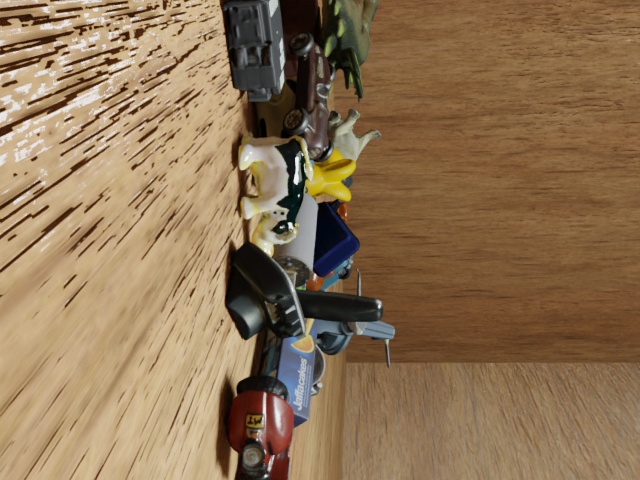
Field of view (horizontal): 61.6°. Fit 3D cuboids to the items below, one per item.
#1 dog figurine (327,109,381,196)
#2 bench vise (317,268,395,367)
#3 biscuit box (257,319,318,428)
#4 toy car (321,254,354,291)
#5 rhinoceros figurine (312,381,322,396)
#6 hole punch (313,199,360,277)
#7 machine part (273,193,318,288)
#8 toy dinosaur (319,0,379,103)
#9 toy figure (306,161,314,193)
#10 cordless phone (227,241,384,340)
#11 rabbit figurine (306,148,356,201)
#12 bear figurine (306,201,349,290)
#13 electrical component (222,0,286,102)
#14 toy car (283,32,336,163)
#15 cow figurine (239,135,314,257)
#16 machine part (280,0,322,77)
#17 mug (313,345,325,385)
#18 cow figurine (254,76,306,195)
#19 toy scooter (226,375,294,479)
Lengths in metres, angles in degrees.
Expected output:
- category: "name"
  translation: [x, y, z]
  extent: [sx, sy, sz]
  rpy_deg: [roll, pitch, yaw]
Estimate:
- category: "dog figurine"
  translation: [0.029, -0.192, 1.250]
  extent: [0.190, 0.121, 0.172]
  rpy_deg: [-59, -163, -12]
- category: "bench vise"
  translation: [0.056, 0.158, 1.016]
  extent: [0.224, 0.240, 0.129]
  rpy_deg: [-26, -127, 50]
- category: "biscuit box"
  translation: [-0.047, 0.175, 0.789]
  extent: [0.059, 0.063, 0.203]
  rpy_deg: [-43, -154, 35]
- category: "toy car"
  translation: [0.000, 0.055, 1.229]
  extent: [0.103, 0.161, 0.109]
  rpy_deg: [38, 40, -20]
- category: "rhinoceros figurine"
  translation: [-0.024, 0.228, 1.123]
  extent: [0.112, 0.073, 0.190]
  rpy_deg: [51, 38, -84]
- category: "hole punch"
  translation: [-0.002, -0.003, 1.002]
  extent: [0.116, 0.142, 0.092]
  rpy_deg: [52, 10, 15]
- category: "machine part"
  translation: [-0.045, -0.004, 0.910]
  extent: [0.243, 0.079, 0.079]
  rpy_deg: [-87, 173, -48]
- category: "toy dinosaur"
  translation: [0.047, -0.364, 0.990]
  extent: [0.471, 0.105, 0.198]
  rpy_deg: [-13, 109, -76]
- category: "toy figure"
  translation: [-0.049, -0.172, 0.911]
  extent: [0.089, 0.082, 0.180]
  rpy_deg: [61, 31, -82]
- category: "cordless phone"
  translation: [-0.013, 0.071, 0.669]
  extent: [0.146, 0.184, 0.089]
  rpy_deg: [82, 13, -56]
- category: "rabbit figurine"
  translation: [-0.011, -0.123, 1.072]
  extent: [0.173, 0.163, 0.121]
  rpy_deg: [-37, 140, -62]
- category: "bear figurine"
  translation: [-0.005, 0.022, 1.117]
  extent: [0.120, 0.132, 0.195]
  rpy_deg: [3, 80, -71]
- category: "electrical component"
  translation: [-0.081, -0.252, 0.697]
  extent: [0.115, 0.058, 0.134]
  rpy_deg: [-80, 168, -56]
- category: "toy car"
  translation: [-0.009, -0.206, 0.762]
  extent: [0.089, 0.053, 0.202]
  rpy_deg: [38, 48, -50]
- category: "cow figurine"
  translation: [-0.055, -0.054, 0.713]
  extent: [0.068, 0.098, 0.167]
  rpy_deg: [-95, -178, -69]
- category: "machine part"
  translation: [-0.040, -0.333, 1.019]
  extent: [0.200, 0.087, 0.201]
  rpy_deg: [83, 6, -50]
- category: "mug"
  translation: [-0.042, 0.215, 0.979]
  extent: [0.109, 0.081, 0.107]
  rpy_deg: [56, -11, 11]
- category: "cow figurine"
  translation: [-0.055, -0.146, 0.806]
  extent: [0.127, 0.086, 0.194]
  rpy_deg: [-64, 149, -74]
- category: "toy scooter"
  translation: [-0.070, 0.252, 0.624]
  extent: [0.183, 0.075, 0.135]
  rpy_deg: [90, 5, -46]
